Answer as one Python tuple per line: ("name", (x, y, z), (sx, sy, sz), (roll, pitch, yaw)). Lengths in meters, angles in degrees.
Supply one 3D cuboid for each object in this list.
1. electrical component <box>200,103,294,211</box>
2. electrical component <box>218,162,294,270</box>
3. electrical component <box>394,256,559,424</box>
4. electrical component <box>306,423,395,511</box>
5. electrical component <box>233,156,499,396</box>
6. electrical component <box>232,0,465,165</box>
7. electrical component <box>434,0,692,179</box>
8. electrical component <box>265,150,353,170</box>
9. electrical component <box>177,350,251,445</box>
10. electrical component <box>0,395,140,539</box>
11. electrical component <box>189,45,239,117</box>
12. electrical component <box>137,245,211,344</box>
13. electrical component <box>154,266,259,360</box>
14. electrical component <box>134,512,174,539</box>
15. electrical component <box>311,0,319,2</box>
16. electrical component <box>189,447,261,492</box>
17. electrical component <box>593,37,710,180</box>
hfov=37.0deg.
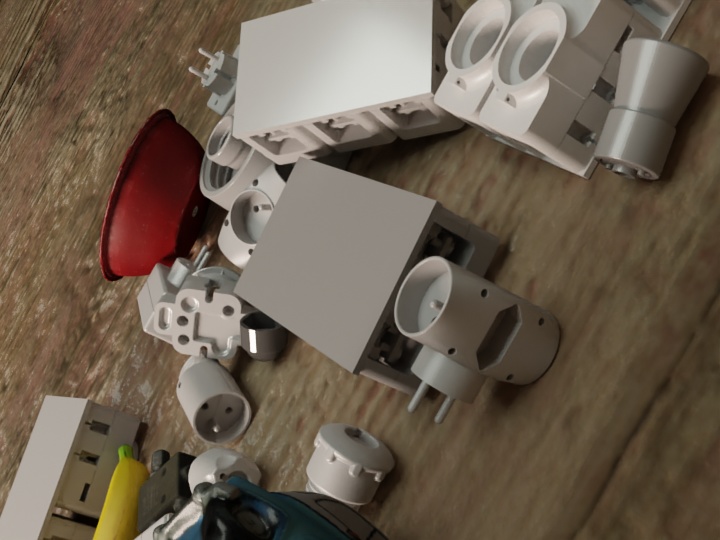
("electrical component", (-0.092, -0.098, 0.898), (0.108, 0.060, 0.108), (-36, 40, 38))
("electrical component", (-0.056, -0.027, 0.796), (0.079, 0.044, 0.077), (48, 115, 20))
("electrical component", (0.052, 0.043, 0.556), (0.079, 0.077, 0.043), (-61, 31, 6))
("electrical component", (-0.012, 0.124, 0.627), (0.062, 0.048, 0.048), (-65, 30, 11))
("electrical component", (0.000, 0.000, 0.684), (0.186, 0.060, 0.105), (26, 90, 60))
("electrical component", (-0.005, -0.132, 0.733), (0.150, 0.062, 0.089), (-8, 69, 28))
("electrical component", (0.126, -0.158, 0.610), (0.186, 0.060, 0.105), (-61, 31, 5))
("electrical component", (-0.027, -0.118, 0.823), (0.056, 0.050, 0.089), (12, 78, 59))
("electrical component", (-0.114, 0.092, 0.805), (0.043, 0.043, 0.081), (-59, 30, 8))
("electrical component", (-0.257, 0.207, 0.922), (0.105, 0.060, 0.186), (-6, 62, 55))
("electrical component", (-0.118, -0.174, 0.977), (0.065, 0.077, 0.047), (-61, 31, 5))
("electrical component", (-0.145, 0.015, 0.895), (0.075, 0.047, 0.083), (-59, 22, 8))
("electrical component", (-0.113, 0.031, 0.824), (0.057, 0.078, 0.058), (-83, 1, -70))
("electrical component", (-0.117, 0.218, 0.698), (0.061, 0.062, 0.096), (-41, 38, 34))
("electrical component", (-0.009, -0.237, 0.882), (0.047, 0.055, 0.055), (-24, 48, 43))
("electrical component", (-0.098, 0.143, 0.743), (0.062, 0.043, 0.043), (4, 71, 59))
("electrical component", (0.144, -0.079, 0.543), (0.044, 0.044, 0.065), (19, 89, 59))
